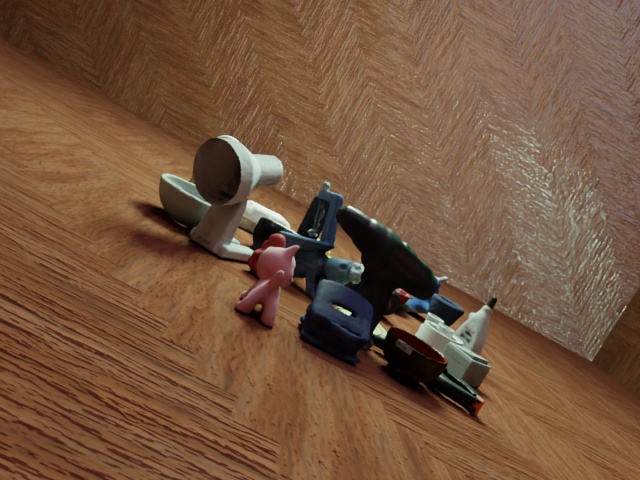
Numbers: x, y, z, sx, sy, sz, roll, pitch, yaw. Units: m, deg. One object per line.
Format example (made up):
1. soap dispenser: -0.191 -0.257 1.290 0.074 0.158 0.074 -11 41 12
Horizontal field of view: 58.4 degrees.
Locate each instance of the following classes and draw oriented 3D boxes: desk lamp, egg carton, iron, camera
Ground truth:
1. desk lamp: -0.164 -0.079 1.093 0.117 0.213 0.204 32 7 26
2. egg carton: -0.153 -0.048 1.532 0.151 0.069 0.107 26 7 -24
3. iron: 0.240 0.113 1.665 0.257 0.141 0.119 33 7 27
4. camera: 0.130 0.114 1.371 0.143 0.101 0.136 26 7 -24

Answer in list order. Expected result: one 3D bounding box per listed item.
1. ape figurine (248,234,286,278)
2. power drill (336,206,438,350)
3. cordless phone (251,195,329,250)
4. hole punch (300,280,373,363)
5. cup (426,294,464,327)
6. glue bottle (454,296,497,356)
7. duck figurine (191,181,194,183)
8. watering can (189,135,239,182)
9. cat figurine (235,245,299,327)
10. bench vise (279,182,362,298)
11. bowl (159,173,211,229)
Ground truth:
1. ape figurine: -0.095 0.030 1.097 0.078 0.092 0.076 24 9 -39
2. power drill: 0.084 0.076 1.001 0.230 0.208 0.075 27 7 -20
3. cordless phone: -0.061 -0.033 1.303 0.147 0.185 0.094 29 7 1
4. hole punch: 0.031 0.126 0.905 0.109 0.091 0.101 28 7 -8
5. cup: 0.331 0.208 1.535 0.118 0.095 0.091 24 8 -37
6. glue bottle: 0.368 0.208 1.353 0.037 0.173 0.077 24 9 -40
7. duck figurine: -0.295 -0.115 1.366 0.077 0.086 0.105 30 7 9
8. watering can: -0.273 -0.185 1.515 0.101 0.194 0.172 28 7 -13
9. cat figurine: -0.072 0.056 0.881 0.067 0.118 0.127 28 7 -8
10. bench vise: 0.013 0.004 1.190 0.207 0.219 0.121 30 7 5
11. bowl: -0.265 -0.067 1.182 0.167 0.075 0.167 29 7 -3
